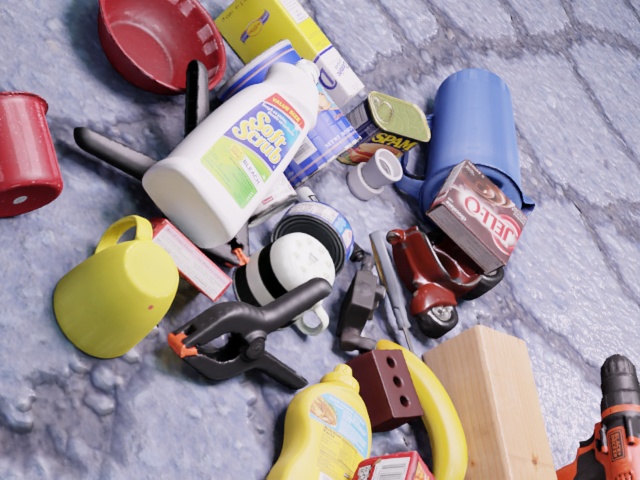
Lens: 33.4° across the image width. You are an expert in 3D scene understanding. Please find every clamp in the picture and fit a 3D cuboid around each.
[{"bbox_3d":[-0.065,0.103,1.018,0.171,0.039,0.120,-10,112,-31],"label":"clamp"},{"bbox_3d":[-0.127,-0.069,1.071,0.164,0.036,0.210,-45,108,-30],"label":"clamp"}]

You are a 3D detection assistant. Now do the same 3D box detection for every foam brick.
[{"bbox_3d":[0.065,0.159,1.126,0.052,0.051,0.078,4,59,-46],"label":"foam brick"}]

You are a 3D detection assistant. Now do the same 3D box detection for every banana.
[{"bbox_3d":[0.116,0.193,1.154,0.069,0.037,0.198,-4,61,-22],"label":"banana"}]

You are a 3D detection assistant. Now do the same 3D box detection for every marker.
[{"bbox_3d":[0.012,-0.017,1.190,0.020,0.020,0.121,4,36,-45],"label":"marker"}]

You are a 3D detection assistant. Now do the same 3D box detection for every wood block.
[{"bbox_3d":[0.191,0.212,1.190,0.090,0.090,0.206,21,48,-37],"label":"wood block"}]

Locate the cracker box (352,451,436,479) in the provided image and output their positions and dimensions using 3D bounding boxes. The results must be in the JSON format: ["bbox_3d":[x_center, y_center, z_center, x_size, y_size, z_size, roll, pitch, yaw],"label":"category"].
[{"bbox_3d":[0.089,0.324,0.967,0.213,0.072,0.164,57,34,-29],"label":"cracker box"}]

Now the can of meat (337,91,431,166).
[{"bbox_3d":[0.071,-0.133,1.327,0.101,0.084,0.057,10,56,-43],"label":"can of meat"}]

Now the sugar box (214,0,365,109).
[{"bbox_3d":[-0.038,-0.220,1.269,0.176,0.093,0.048,52,38,-3],"label":"sugar box"}]

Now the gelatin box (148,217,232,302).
[{"bbox_3d":[-0.130,0.017,1.010,0.089,0.073,0.030,43,82,-15],"label":"gelatin box"}]

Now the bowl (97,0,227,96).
[{"bbox_3d":[-0.180,-0.212,1.142,0.161,0.055,0.162,27,45,-31],"label":"bowl"}]

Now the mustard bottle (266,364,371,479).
[{"bbox_3d":[0.006,0.196,1.028,0.096,0.058,0.191,40,40,-21],"label":"mustard bottle"}]

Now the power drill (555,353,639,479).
[{"bbox_3d":[0.287,0.235,1.196,0.057,0.188,0.184,29,46,-28],"label":"power drill"}]

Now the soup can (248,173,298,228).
[{"bbox_3d":[-0.076,-0.072,1.136,0.068,0.069,0.102,-25,82,-52],"label":"soup can"}]

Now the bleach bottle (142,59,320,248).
[{"bbox_3d":[-0.070,-0.108,1.065,0.102,0.068,0.250,52,47,-21],"label":"bleach bottle"}]

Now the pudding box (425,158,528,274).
[{"bbox_3d":[0.190,-0.028,1.285,0.113,0.039,0.090,41,48,-9],"label":"pudding box"}]

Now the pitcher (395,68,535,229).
[{"bbox_3d":[0.193,-0.125,1.430,0.149,0.145,0.242,47,33,-30],"label":"pitcher"}]

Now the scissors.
[{"bbox_3d":[0.090,0.082,1.232,0.096,0.016,0.202,-106,179,-79],"label":"scissors"}]

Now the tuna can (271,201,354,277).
[{"bbox_3d":[-0.007,0.001,1.140,0.086,0.086,0.033,47,37,-10],"label":"tuna can"}]

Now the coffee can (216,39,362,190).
[{"bbox_3d":[-0.035,-0.139,1.203,0.140,0.103,0.102,53,37,-3],"label":"coffee can"}]

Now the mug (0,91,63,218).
[{"bbox_3d":[-0.280,-0.067,0.910,0.117,0.093,0.081,-14,76,-18],"label":"mug"}]
